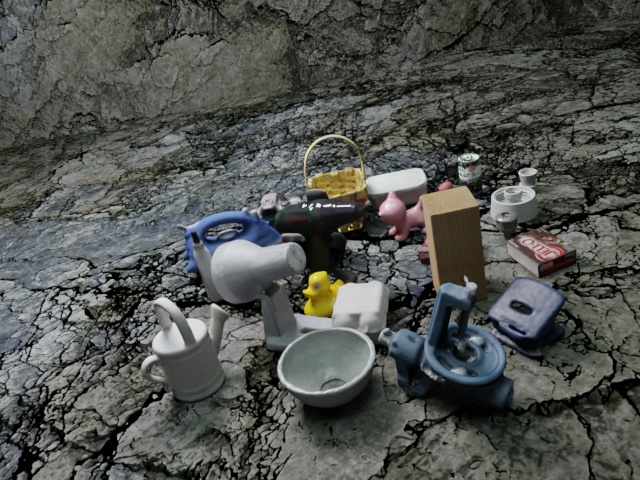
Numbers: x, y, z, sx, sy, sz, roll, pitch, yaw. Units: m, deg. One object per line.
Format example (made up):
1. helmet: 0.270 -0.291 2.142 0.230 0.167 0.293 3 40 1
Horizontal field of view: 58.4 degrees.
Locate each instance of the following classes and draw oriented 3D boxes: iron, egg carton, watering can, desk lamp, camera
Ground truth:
1. iron: -0.224 -0.013 1.429 0.258 0.142 0.118 -20 29 -13
2. egg carton: 0.079 0.137 1.094 0.107 0.069 0.150 -6 29 13
3. watering can: -0.240 0.180 1.024 0.100 0.194 0.173 3 32 29
4. desk lamp: -0.085 0.098 1.085 0.202 0.214 0.118 2 32 27
5. camera: -0.107 -0.084 1.552 0.143 0.101 0.137 -10 28 7

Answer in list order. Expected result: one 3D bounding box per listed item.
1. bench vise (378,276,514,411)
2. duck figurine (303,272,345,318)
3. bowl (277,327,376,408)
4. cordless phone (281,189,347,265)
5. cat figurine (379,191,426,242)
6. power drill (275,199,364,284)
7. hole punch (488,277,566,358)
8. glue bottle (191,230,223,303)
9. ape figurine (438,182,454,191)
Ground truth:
1. bench vise: 0.177 0.155 0.856 0.207 0.220 0.121 -3 30 19
2. duck figurine: 0.008 0.103 1.170 0.105 0.086 0.077 -30 32 -28
3. bowl: 0.017 0.224 0.956 0.167 0.075 0.167 -11 28 6
4. cordless phone: -0.024 -0.037 1.336 0.147 0.185 0.094 -3 30 19
5. cat figurine: 0.195 -0.064 1.360 0.128 0.118 0.067 -19 28 -9
6. power drill: 0.011 0.004 1.220 0.228 0.209 0.076 8 35 35
7. hole punch: 0.349 0.127 0.968 0.101 0.091 0.108 -27 31 -24
8. glue bottle: -0.258 0.054 1.287 0.037 0.173 0.078 -24 30 -19
9. ape figurine: 0.311 -0.100 1.402 0.076 0.092 0.077 -11 28 4
